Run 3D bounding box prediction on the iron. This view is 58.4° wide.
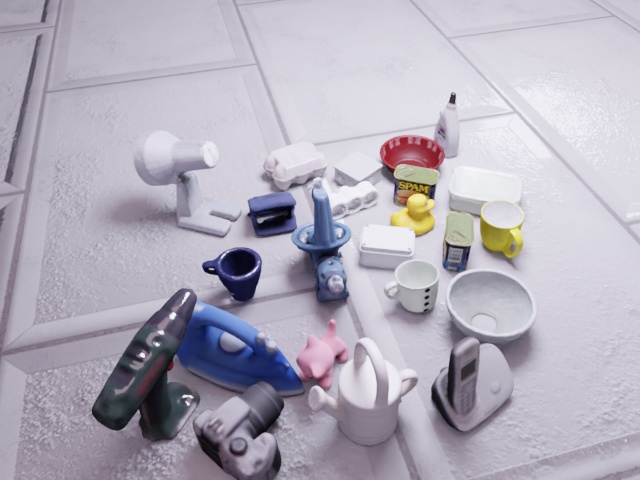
[{"bbox_3d":[-0.142,0.178,0.994,0.257,0.141,0.119,18,47,19],"label":"iron"}]

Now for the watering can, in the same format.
[{"bbox_3d":[0.071,0.235,0.893,0.173,0.194,0.100,-31,51,-27],"label":"watering can"}]

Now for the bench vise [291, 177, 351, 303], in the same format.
[{"bbox_3d":[0.021,0.000,1.118,0.122,0.220,0.206,-23,48,-20],"label":"bench vise"}]

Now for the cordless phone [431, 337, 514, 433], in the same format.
[{"bbox_3d":[0.254,0.209,0.922,0.148,0.185,0.093,-30,51,-27],"label":"cordless phone"}]

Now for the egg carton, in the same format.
[{"bbox_3d":[-0.060,-0.187,1.421,0.150,0.069,0.107,-23,48,-21],"label":"egg carton"}]

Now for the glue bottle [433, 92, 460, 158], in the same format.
[{"bbox_3d":[0.326,-0.298,1.454,0.037,0.173,0.078,-20,47,-18],"label":"glue bottle"}]

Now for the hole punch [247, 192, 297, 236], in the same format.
[{"bbox_3d":[-0.110,-0.074,1.290,0.109,0.091,0.101,-11,45,-10],"label":"hole punch"}]

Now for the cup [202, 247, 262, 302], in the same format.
[{"bbox_3d":[-0.170,0.076,1.133,0.117,0.095,0.091,0,44,1],"label":"cup"}]

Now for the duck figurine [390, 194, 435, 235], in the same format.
[{"bbox_3d":[0.209,-0.063,1.276,0.104,0.086,0.077,-9,44,-8],"label":"duck figurine"}]

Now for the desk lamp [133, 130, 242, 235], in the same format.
[{"bbox_3d":[-0.291,-0.136,1.269,0.203,0.214,0.118,12,46,14],"label":"desk lamp"}]

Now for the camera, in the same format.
[{"bbox_3d":[-0.110,0.294,0.903,0.142,0.101,0.137,29,52,28],"label":"camera"}]

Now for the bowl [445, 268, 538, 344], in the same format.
[{"bbox_3d":[0.316,0.136,1.076,0.167,0.075,0.167,0,44,1],"label":"bowl"}]

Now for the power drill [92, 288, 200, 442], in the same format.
[{"bbox_3d":[-0.255,0.215,0.909,0.075,0.209,0.230,17,47,18],"label":"power drill"}]

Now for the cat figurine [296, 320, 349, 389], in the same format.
[{"bbox_3d":[0.001,0.195,0.990,0.067,0.118,0.128,17,47,18],"label":"cat figurine"}]
